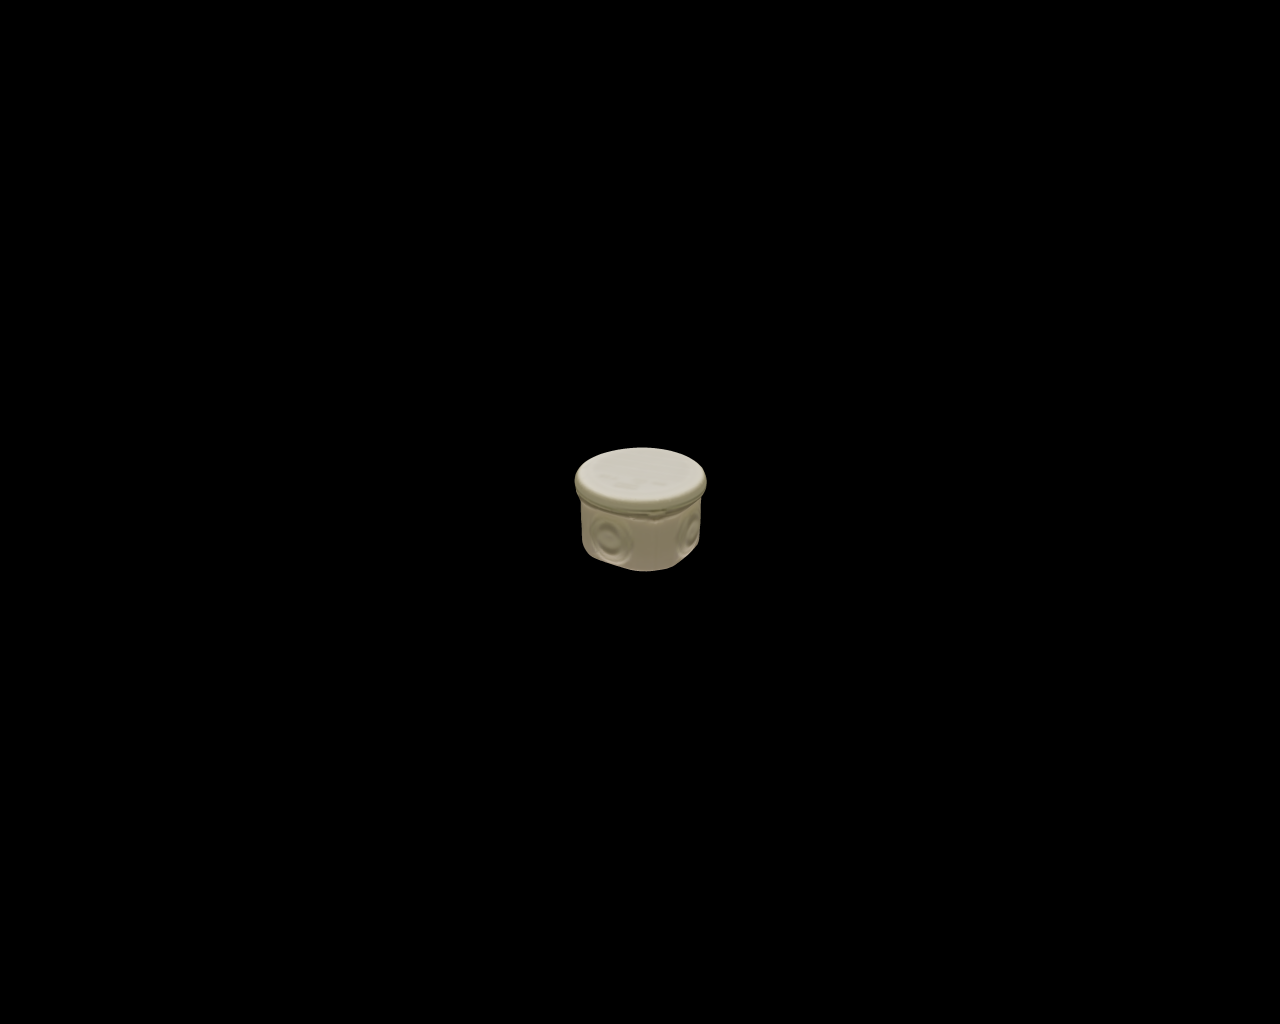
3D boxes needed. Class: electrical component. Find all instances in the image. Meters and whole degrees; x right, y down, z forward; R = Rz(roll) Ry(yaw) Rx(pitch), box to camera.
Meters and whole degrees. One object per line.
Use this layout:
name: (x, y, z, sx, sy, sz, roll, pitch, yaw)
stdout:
electrical component: (0.001, -0.003, 0.650, 0.080, 0.050, 0.080, 0, 27, 0)
